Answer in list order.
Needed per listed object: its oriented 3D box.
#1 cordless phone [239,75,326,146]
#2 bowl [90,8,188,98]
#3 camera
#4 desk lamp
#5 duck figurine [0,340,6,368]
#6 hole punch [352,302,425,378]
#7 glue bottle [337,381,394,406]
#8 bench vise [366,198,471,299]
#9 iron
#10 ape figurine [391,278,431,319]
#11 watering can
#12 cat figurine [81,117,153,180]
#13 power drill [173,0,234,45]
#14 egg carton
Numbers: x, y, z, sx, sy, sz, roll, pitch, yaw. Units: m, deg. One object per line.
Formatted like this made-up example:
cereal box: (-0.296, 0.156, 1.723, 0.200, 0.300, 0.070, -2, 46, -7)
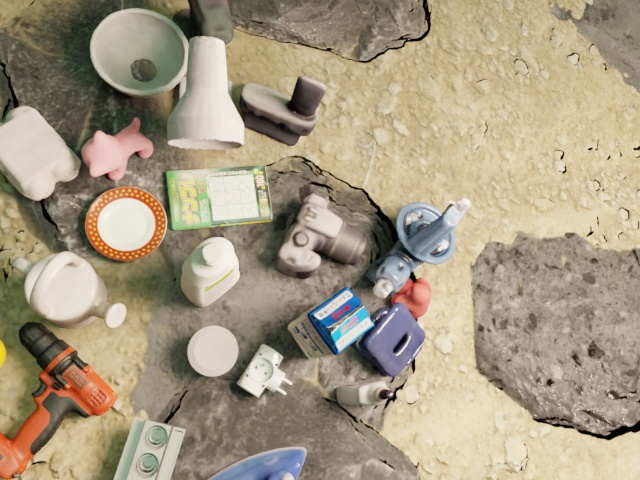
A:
cordless phone: (-0.063, -0.254, 1.005, 0.148, 0.185, 0.094, 17, 73, -9)
bowl: (-0.316, -0.318, 1.017, 0.168, 0.074, 0.167, 3, 75, -13)
camera: (0.009, 0.004, 1.003, 0.137, 0.100, 0.143, 25, 72, -7)
desk lamp: (-0.191, -0.223, 0.951, 0.118, 0.213, 0.203, 0, 76, -14)
duck figurine: (-0.521, 0.177, 0.836, 0.105, 0.086, 0.077, -27, 84, -18)
hole punch: (0.129, 0.174, 0.996, 0.101, 0.091, 0.109, 42, 71, -1)
glue bottle: (0.083, 0.248, 0.922, 0.078, 0.173, 0.037, -4, 77, -14)
bench vise: (0.179, 0.016, 0.979, 0.121, 0.219, 0.207, 24, 72, -7)
iron: (-0.113, 0.399, 0.852, 0.259, 0.141, 0.118, -34, 86, -19)
ape figurine: (0.170, 0.101, 1.024, 0.078, 0.092, 0.076, -13, 79, -16)
watering can: (-0.370, 0.072, 0.843, 0.173, 0.194, 0.101, 9, 74, -11)
cat figurine: (-0.341, -0.154, 0.947, 0.067, 0.117, 0.128, 42, 71, 0)
power drill: (-0.213, -0.422, 0.998, 0.076, 0.208, 0.229, -19, 81, -17)
egg carton: (-0.473, -0.142, 0.937, 0.107, 0.069, 0.150, -42, 89, -19)
